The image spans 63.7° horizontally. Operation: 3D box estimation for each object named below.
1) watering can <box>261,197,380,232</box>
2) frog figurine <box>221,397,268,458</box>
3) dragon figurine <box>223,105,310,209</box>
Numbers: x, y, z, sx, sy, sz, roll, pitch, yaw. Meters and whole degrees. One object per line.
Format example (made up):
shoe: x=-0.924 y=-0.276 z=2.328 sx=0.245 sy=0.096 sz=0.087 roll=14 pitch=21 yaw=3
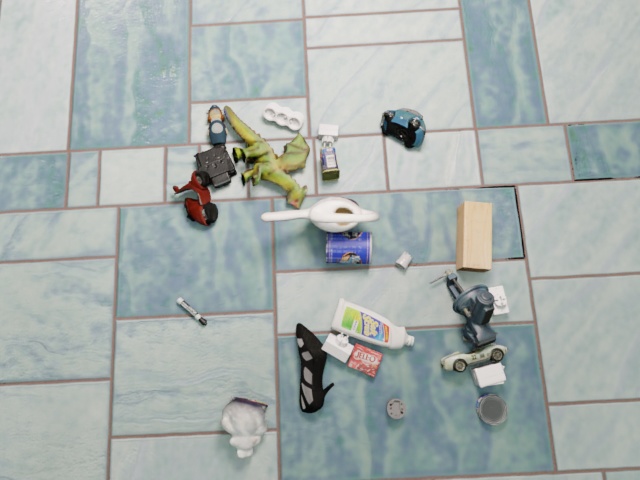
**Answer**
watering can: x=0.005 y=-0.079 z=1.575 sx=0.348 sy=0.225 sz=0.103 roll=1 pitch=97 yaw=2
frog figurine: x=-0.222 y=0.543 z=1.490 sx=0.137 sy=0.121 sz=0.162 roll=16 pitch=67 yaw=-15
dragon figurine: x=-0.155 y=-0.289 z=1.702 sx=0.244 sy=0.120 sz=0.415 roll=-14 pitch=76 yaw=-19
